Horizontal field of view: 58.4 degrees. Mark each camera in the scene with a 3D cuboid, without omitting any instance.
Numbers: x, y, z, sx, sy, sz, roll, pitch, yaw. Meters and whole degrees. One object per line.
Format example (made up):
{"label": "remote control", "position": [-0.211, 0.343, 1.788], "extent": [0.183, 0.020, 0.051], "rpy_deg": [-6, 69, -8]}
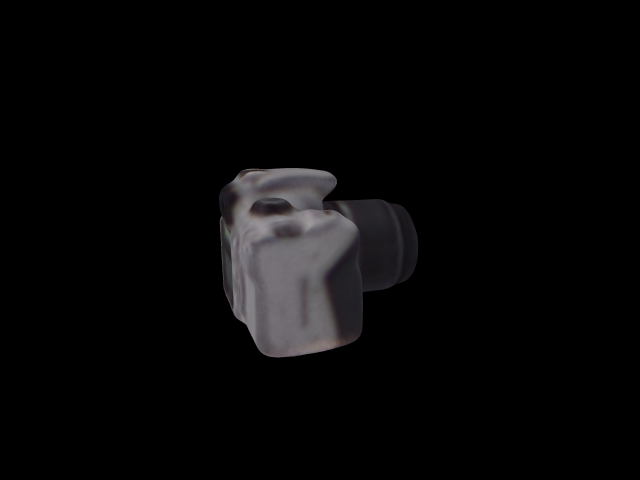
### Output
{"label": "camera", "position": [0.004, 0.001, 0.400], "extent": [0.137, 0.101, 0.143], "rpy_deg": [-5, 15, -18]}
